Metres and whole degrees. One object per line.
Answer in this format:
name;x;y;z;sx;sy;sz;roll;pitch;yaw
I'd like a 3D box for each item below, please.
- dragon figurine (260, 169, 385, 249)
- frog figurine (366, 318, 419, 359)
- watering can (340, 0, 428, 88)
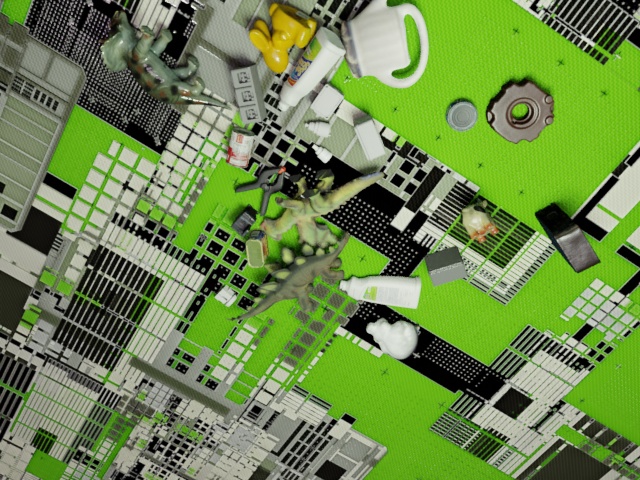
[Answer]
dragon figurine;0.005;-0.079;1.573;0.410;0.125;0.237;-6;129;10
frog figurine;0.234;0.313;1.679;0.159;0.126;0.134;22;133;-16
watering can;0.159;-0.564;1.348;0.224;0.105;0.343;-12;107;11
